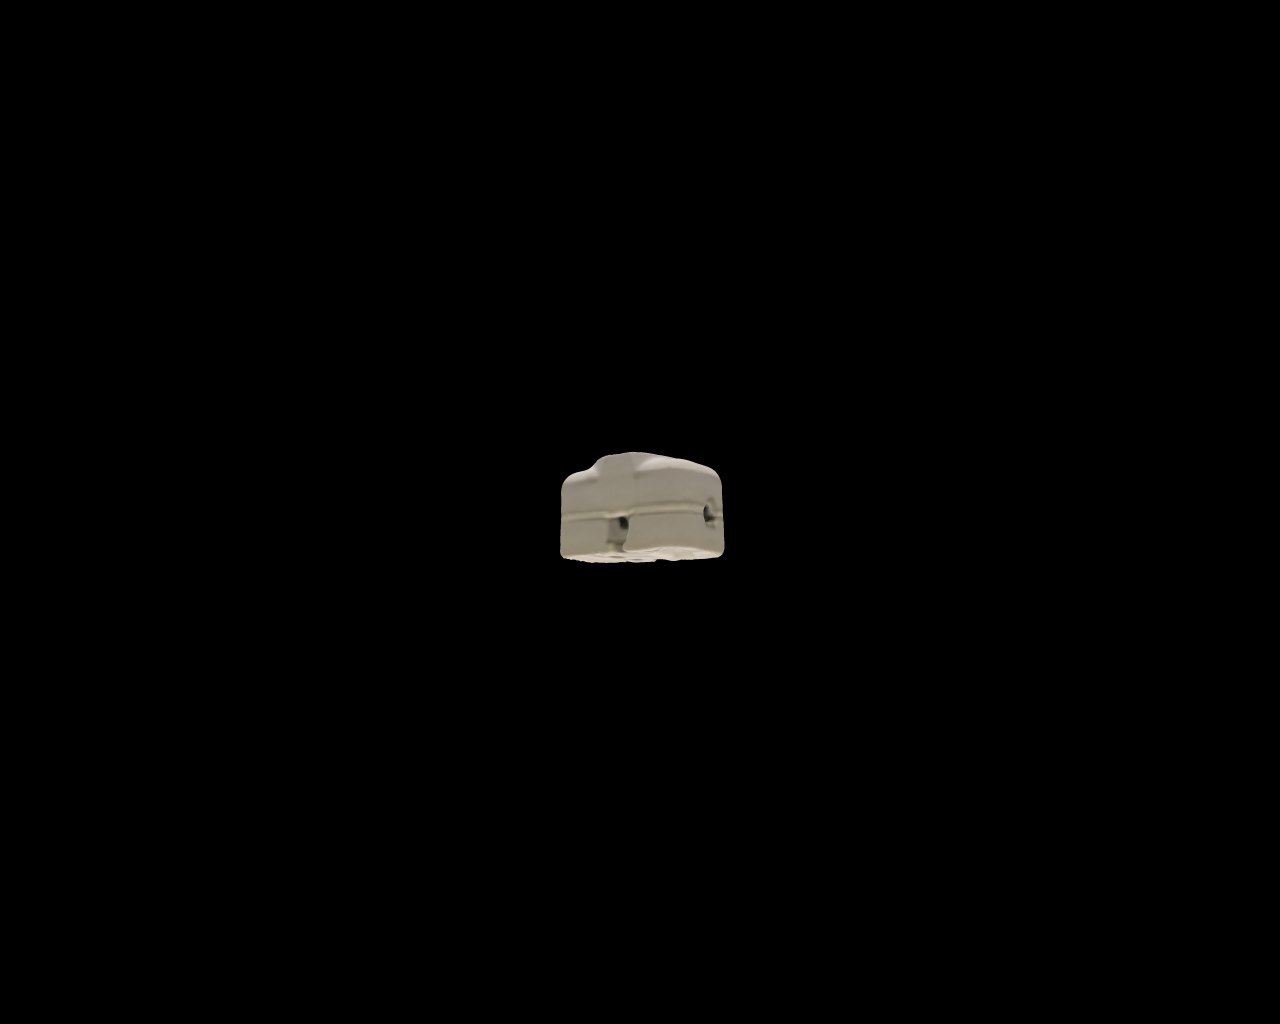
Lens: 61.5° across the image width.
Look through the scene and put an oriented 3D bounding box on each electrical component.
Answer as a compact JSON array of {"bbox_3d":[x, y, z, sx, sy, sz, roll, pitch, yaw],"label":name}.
[{"bbox_3d":[0.001,-0.003,0.650,0.095,0.059,0.054,-5,-10,32],"label":"electrical component"}]
